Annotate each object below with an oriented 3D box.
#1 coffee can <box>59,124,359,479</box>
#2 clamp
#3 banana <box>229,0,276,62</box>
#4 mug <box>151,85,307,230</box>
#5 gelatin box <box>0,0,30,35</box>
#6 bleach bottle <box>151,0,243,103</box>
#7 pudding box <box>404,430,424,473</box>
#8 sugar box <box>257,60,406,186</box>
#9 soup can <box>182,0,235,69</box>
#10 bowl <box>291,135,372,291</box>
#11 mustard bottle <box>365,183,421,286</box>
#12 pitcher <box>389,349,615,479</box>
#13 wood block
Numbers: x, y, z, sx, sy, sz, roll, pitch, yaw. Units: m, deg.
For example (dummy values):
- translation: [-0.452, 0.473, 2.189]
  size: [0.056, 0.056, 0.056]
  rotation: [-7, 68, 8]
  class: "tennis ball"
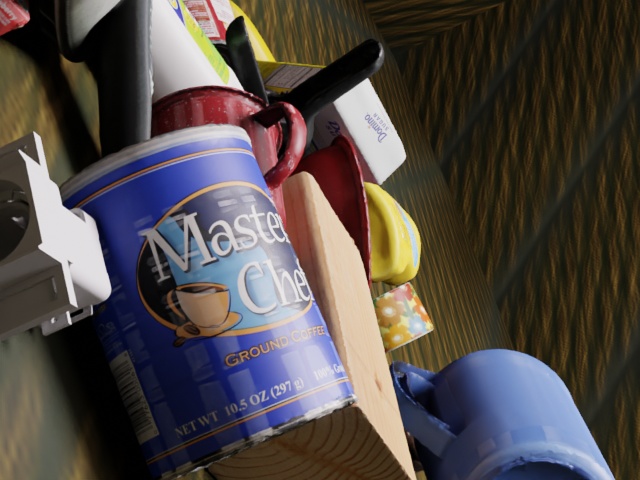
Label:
- translation: [-0.055, 0.031, 0.502]
  size: [0.140, 0.103, 0.102]
  rotation: [67, 12, 9]
  class: "coffee can"
- translation: [-0.025, -0.098, 0.810]
  size: [0.172, 0.120, 0.039]
  rotation: [112, -23, -51]
  class: "clamp"
- translation: [-0.059, -0.175, 1.101]
  size: [0.197, 0.037, 0.069]
  rotation: [59, 13, -27]
  class: "banana"
- translation: [-0.055, -0.037, 0.634]
  size: [0.093, 0.117, 0.081]
  rotation: [37, 33, -42]
  class: "mug"
- translation: [-0.177, -0.152, 0.527]
  size: [0.073, 0.030, 0.089]
  rotation: [52, 16, -49]
  class: "gelatin box"
- translation: [-0.138, -0.174, 0.675]
  size: [0.250, 0.068, 0.102]
  rotation: [58, 7, -23]
  class: "bleach bottle"
- translation: [0.046, 0.145, 0.883]
  size: [0.113, 0.039, 0.090]
  rotation: [44, 23, -60]
  class: "pudding box"
- translation: [-0.009, -0.105, 0.922]
  size: [0.177, 0.048, 0.093]
  rotation: [15, -36, 51]
  class: "sugar box"
- translation: [-0.100, -0.165, 0.814]
  size: [0.068, 0.068, 0.102]
  rotation: [45, 22, -60]
  class: "soup can"
- translation: [-0.005, 0.001, 0.823]
  size: [0.162, 0.055, 0.162]
  rotation: [176, -90, -79]
  class: "bowl"
- translation: [0.062, -0.004, 1.048]
  size: [0.191, 0.058, 0.096]
  rotation: [18, 50, -76]
  class: "mustard bottle"
- translation: [0.127, 0.158, 0.751]
  size: [0.243, 0.149, 0.145]
  rotation: [-55, 133, -85]
  class: "pitcher"
- translation: [-0.015, 0.064, 0.652]
  size: [0.090, 0.090, 0.206]
  rotation: [57, 13, -38]
  class: "wood block"
